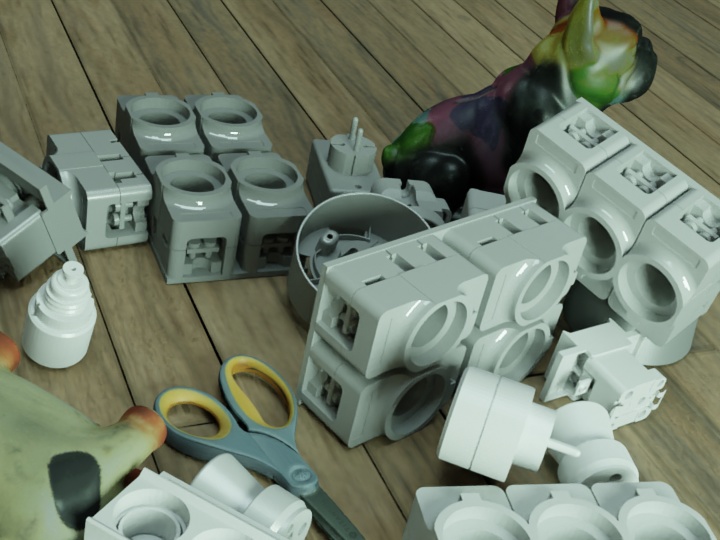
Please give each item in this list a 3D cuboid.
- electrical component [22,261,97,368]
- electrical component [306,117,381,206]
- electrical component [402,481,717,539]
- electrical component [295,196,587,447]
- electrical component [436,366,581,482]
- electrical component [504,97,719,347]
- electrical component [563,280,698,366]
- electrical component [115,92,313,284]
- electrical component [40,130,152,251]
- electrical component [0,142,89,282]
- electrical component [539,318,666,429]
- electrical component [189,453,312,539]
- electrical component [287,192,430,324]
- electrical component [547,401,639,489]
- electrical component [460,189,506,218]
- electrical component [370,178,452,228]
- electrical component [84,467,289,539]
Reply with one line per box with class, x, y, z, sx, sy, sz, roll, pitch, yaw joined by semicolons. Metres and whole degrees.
electrical component;-0.178;0.025;0.645;0.040;0.078;0.040;14;44;-14
electrical component;-0.008;-0.084;0.859;0.047;0.075;0.083;2;35;-16
electrical component;0.104;0.158;0.552;0.150;0.061;0.089;2;35;-16
electrical component;0.057;0.032;0.684;0.186;0.105;0.060;-19;45;-38
electrical component;0.088;0.090;0.607;0.074;0.052;0.138;19;-3;9
electrical component;0.174;-0.031;0.728;0.062;0.089;0.150;-32;62;-30
electrical component;0.207;0.022;0.808;0.099;0.064;0.099;13;19;-5
electrical component;-0.116;-0.072;0.819;0.105;0.060;0.186;-5;37;-25
electrical component;-0.196;-0.059;0.782;0.056;0.050;0.089;-10;40;-31
electrical component;-0.254;-0.048;0.733;0.121;0.078;0.063;32;60;26
electrical component;0.165;0.071;0.720;0.081;0.042;0.063;-12;42;-32
electrical component;-0.059;0.127;0.557;0.055;0.045;0.045;28;36;21
electrical component;0.000;0.000;0.743;0.099;0.064;0.099;13;42;-12
electrical component;0.138;0.113;0.646;0.045;0.045;0.055;3;35;-15
electrical component;0.121;-0.013;0.811;0.096;0.061;0.061;11;33;-3
electrical component;0.034;-0.032;0.814;0.078;0.058;0.057;4;32;-14
electrical component;-0.066;0.153;0.498;0.121;0.063;0.079;24;32;17
